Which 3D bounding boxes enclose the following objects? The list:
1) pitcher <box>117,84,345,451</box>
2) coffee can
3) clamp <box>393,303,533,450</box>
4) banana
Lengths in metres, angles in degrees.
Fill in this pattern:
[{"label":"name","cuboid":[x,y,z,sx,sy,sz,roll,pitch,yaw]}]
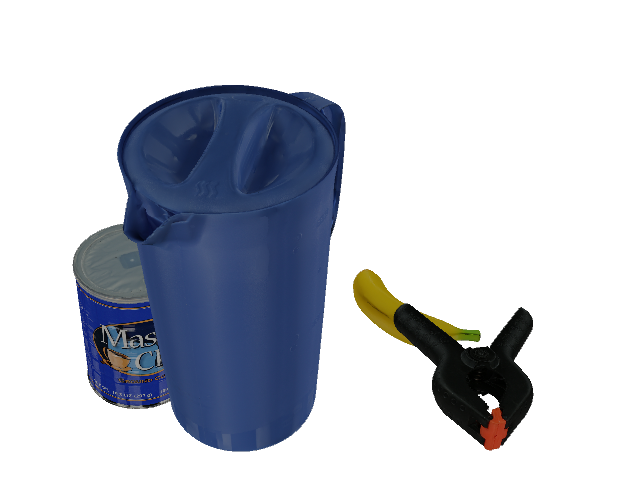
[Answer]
[{"label":"pitcher","cuboid":[-0.049,0.022,0.721,0.149,0.243,0.145,-5,42,-6]},{"label":"coffee can","cuboid":[-0.168,0.069,0.977,0.103,0.140,0.103,2,40,-2]},{"label":"clamp","cuboid":[0.136,0.102,0.868,0.120,0.039,0.171,-7,34,-8]},{"label":"banana","cuboid":[0.083,0.076,1.156,0.069,0.037,0.198,4,18,-37]}]
